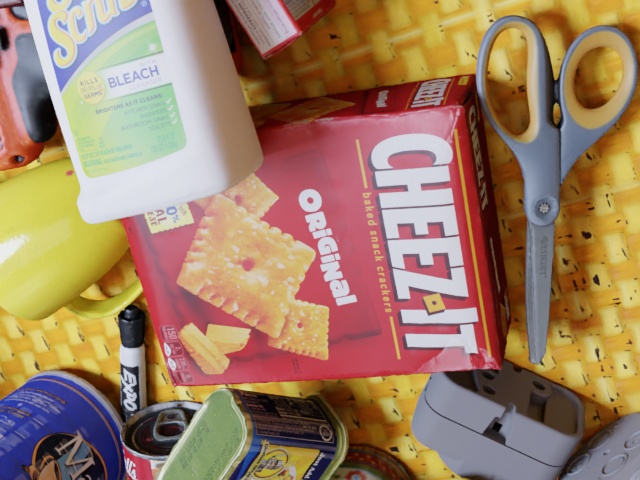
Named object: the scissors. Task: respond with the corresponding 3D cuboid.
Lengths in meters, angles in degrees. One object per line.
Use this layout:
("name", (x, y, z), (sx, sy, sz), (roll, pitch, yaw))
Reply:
("scissors", (0.141, -0.031, 0.595), (0.096, 0.016, 0.202), (-17, 108, 2))

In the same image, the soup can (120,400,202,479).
("soup can", (-0.099, 0.173, 0.745), (0.068, 0.068, 0.102), (4, 115, 14))

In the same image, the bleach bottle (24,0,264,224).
("bleach bottle", (-0.113, -0.139, 0.534), (0.103, 0.068, 0.251), (-12, 106, 24))

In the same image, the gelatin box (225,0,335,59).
("gelatin box", (-0.035, -0.149, 0.576), (0.030, 0.073, 0.089), (-29, 104, 25))

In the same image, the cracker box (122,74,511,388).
("cracker box", (-0.004, 0.001, 0.637), (0.214, 0.072, 0.164), (-5, 112, 17))

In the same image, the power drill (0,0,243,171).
("power drill", (-0.149, -0.140, 0.624), (0.188, 0.057, 0.184), (-7, 109, 20))

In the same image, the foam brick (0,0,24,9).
("foam brick", (-0.174, -0.161, 0.567), (0.053, 0.051, 0.078), (-3, 103, 18))

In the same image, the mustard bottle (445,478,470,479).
("mustard bottle", (0.118, 0.228, 0.694), (0.096, 0.058, 0.191), (-38, 122, 21))

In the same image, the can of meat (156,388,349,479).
("can of meat", (-0.045, 0.144, 0.681), (0.083, 0.057, 0.102), (15, 114, -42))

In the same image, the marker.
("marker", (-0.131, 0.100, 0.748), (0.020, 0.020, 0.121), (9, 116, 12))

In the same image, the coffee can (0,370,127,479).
("coffee can", (-0.210, 0.165, 0.722), (0.103, 0.140, 0.103), (12, 116, 24))
